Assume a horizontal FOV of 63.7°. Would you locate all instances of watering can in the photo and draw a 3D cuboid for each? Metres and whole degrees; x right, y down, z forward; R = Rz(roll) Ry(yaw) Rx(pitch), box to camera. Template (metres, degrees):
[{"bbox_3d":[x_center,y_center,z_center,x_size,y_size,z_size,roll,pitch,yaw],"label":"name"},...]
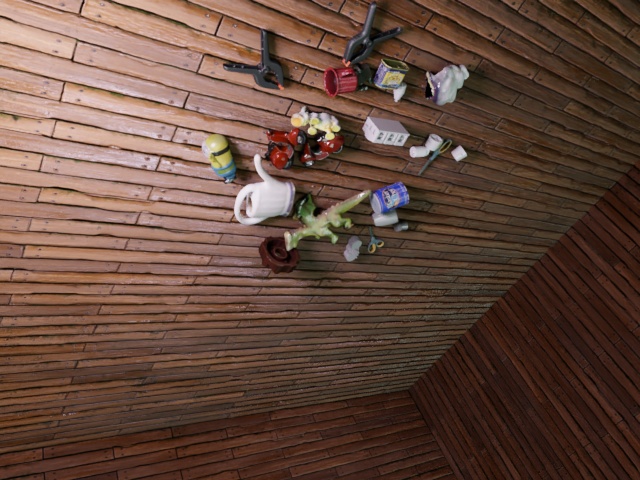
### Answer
[{"bbox_3d":[-0.189,-0.176,1.881,0.225,0.106,0.340,-6,142,-30],"label":"watering can"}]

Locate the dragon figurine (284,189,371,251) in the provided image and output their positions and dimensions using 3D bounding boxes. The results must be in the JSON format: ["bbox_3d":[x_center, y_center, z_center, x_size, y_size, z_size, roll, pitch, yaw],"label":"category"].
[{"bbox_3d":[0.006,-0.107,2.116,0.240,0.124,0.407,31,104,-40],"label":"dragon figurine"}]

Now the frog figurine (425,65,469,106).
[{"bbox_3d":[0.470,-0.564,1.867,0.159,0.125,0.134,-14,122,-1],"label":"frog figurine"}]
